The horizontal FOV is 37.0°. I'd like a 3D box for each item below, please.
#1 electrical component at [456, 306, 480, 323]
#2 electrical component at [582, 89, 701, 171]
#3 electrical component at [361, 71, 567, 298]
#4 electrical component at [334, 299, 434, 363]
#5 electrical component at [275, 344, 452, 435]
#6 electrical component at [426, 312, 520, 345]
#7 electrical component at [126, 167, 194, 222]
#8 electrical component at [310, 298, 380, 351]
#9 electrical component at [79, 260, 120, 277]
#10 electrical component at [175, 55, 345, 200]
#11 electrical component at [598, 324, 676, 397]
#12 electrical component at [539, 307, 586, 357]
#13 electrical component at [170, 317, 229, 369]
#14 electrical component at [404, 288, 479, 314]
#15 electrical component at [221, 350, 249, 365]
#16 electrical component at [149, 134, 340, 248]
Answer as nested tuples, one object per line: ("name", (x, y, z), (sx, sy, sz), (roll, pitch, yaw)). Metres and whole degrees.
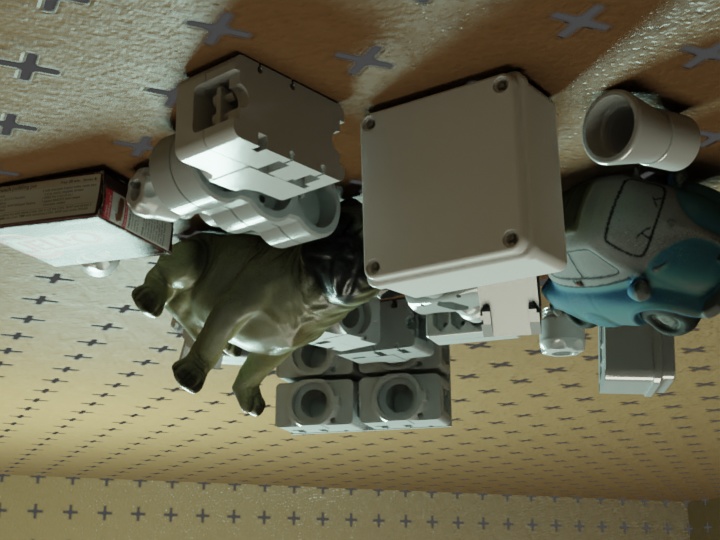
("electrical component", (0.097, 0.023, 0.978), (0.040, 0.040, 0.046), (-14, 154, 38))
("electrical component", (0.170, -0.080, 0.638), (0.065, 0.044, 0.044), (6, 163, -35))
("electrical component", (0.059, -0.046, 0.628), (0.109, 0.108, 0.056), (-12, 162, 33))
("electrical component", (0.026, 0.063, 1.089), (0.089, 0.050, 0.056), (-9, 161, 27))
("electrical component", (0.002, 0.120, 1.181), (0.186, 0.105, 0.060), (-6, 162, 17))
("electrical component", (0.115, 0.047, 1.041), (0.083, 0.047, 0.076), (-7, 162, 21))
("electrical component", (-0.128, -0.049, 0.743), (0.061, 0.035, 0.035), (11, 160, -39))
("electrical component", (-0.025, 0.043, 1.020), (0.056, 0.050, 0.089), (-15, 158, 41))
("electrical component", (-0.211, -0.010, 0.871), (0.035, 0.035, 0.061), (3, 165, -9))
("electrical component", (-0.059, -0.078, 0.619), (0.056, 0.050, 0.089), (-15, 158, 38))
("electrical component", (0.240, 0.049, 0.939), (0.057, 0.113, 0.078), (0, 163, 8))
("electrical component", (0.192, 0.050, 1.025), (0.043, 0.062, 0.043), (0, 163, 0))
("electrical component", (-0.143, 0.046, 0.994), (0.042, 0.081, 0.064), (13, -173, -34))
("electrical component", (0.067, 0.007, 0.914), (0.079, 0.043, 0.077), (16, 157, -42))
("electrical component", (-0.118, 0.061, 1.054), (0.047, 0.065, 0.077), (5, 162, -17))
("electrical component", (-0.085, -0.050, 0.710), (0.074, 0.052, 0.138), (-14, 158, 38))
